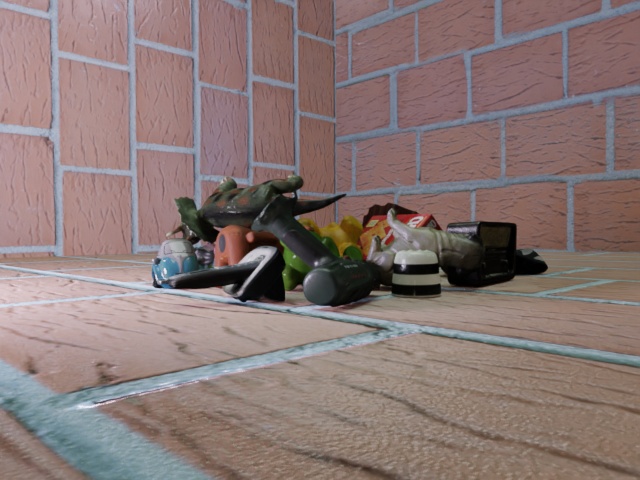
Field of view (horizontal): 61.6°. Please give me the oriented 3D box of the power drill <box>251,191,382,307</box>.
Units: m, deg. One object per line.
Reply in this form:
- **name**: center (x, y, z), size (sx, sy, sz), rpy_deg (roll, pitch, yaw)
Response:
- **power drill**: center (-0.001, 0.019, 0.861), size (0.086, 0.207, 0.232), rpy_deg (-42, -6, 20)

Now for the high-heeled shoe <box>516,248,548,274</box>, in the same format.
- **high-heeled shoe**: center (0.466, 0.070, 1.322), size (0.145, 0.086, 0.249), rpy_deg (32, 35, 23)

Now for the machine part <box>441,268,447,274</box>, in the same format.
- **machine part**: center (0.357, 0.051, 1.375), size (0.079, 0.079, 0.243), rpy_deg (0, 2, 24)

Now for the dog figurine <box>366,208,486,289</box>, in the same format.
- **dog figurine**: center (0.199, 0.044, 1.023), size (0.191, 0.172, 0.121), rpy_deg (23, -3, 27)

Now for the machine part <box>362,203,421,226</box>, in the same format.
- **machine part**: center (0.198, -0.029, 1.463), size (0.179, 0.056, 0.179), rpy_deg (13, -30, 8)

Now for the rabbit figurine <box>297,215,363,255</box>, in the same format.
- **rabbit figurine**: center (-0.003, -0.004, 1.264), size (0.173, 0.122, 0.162), rpy_deg (21, -26, -35)

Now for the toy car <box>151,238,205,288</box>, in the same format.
- **toy car**: center (-0.296, 0.047, 1.121), size (0.109, 0.102, 0.162), rpy_deg (1, 2, -19)

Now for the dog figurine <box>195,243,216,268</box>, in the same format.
- **dog figurine**: center (-0.207, 0.043, 1.319), size (0.191, 0.108, 0.219), rpy_deg (-2, -1, -37)

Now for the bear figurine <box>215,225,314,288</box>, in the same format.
- **bear figurine**: center (-0.109, 0.028, 1.085), size (0.196, 0.132, 0.120), rpy_deg (4, -14, -35)

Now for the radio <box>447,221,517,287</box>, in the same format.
- **radio**: center (0.350, 0.027, 1.149), size (0.073, 0.131, 0.229), rpy_deg (1, 1, 39)

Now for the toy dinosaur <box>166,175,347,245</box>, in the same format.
- **toy dinosaur**: center (-0.161, -0.065, 1.155), size (0.405, 0.131, 0.192), rpy_deg (-7, 23, 31)

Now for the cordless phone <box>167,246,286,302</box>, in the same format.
- **cordless phone**: center (-0.157, 0.061, 0.874), size (0.184, 0.088, 0.147), rpy_deg (-5, 3, -22)

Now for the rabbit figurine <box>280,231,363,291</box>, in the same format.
- **rabbit figurine**: center (0.017, 0.057, 1.027), size (0.170, 0.121, 0.159), rpy_deg (22, 8, 36)
